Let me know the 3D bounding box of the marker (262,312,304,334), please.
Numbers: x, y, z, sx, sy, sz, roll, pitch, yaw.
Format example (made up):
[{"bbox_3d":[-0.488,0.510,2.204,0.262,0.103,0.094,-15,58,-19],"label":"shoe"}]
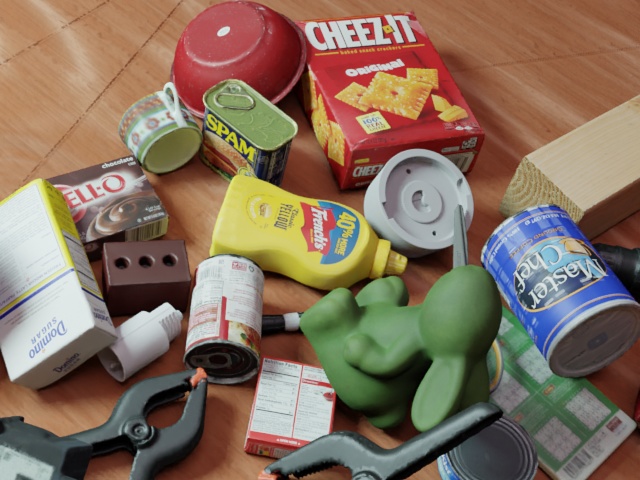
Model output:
[{"bbox_3d":[-0.004,0.077,1.027,0.121,0.020,0.020,-4,53,-16],"label":"marker"}]

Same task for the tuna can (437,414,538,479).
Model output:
[{"bbox_3d":[0.149,0.197,0.956,0.086,0.034,0.086,6,50,-8],"label":"tuna can"}]

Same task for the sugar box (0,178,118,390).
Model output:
[{"bbox_3d":[-0.253,0.038,0.959,0.093,0.048,0.176,-33,61,9],"label":"sugar box"}]

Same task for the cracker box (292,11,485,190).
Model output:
[{"bbox_3d":[0.067,-0.164,1.205,0.164,0.072,0.214,-9,53,-20],"label":"cracker box"}]

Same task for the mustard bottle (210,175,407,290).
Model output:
[{"bbox_3d":[-0.007,0.001,1.063,0.191,0.058,0.096,16,49,-1],"label":"mustard bottle"}]

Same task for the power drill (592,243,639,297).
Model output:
[{"bbox_3d":[0.359,0.057,1.051,0.184,0.057,0.187,12,17,-3],"label":"power drill"}]

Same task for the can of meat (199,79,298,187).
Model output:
[{"bbox_3d":[-0.078,-0.104,1.114,0.102,0.084,0.057,39,53,18],"label":"can of meat"}]

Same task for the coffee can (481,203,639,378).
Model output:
[{"bbox_3d":[0.234,0.048,1.038,0.102,0.103,0.140,-10,47,-21],"label":"coffee can"}]

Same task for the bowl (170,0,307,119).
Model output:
[{"bbox_3d":[-0.098,-0.211,1.175,0.162,0.055,0.162,-7,58,12],"label":"bowl"}]

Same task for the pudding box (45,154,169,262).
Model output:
[{"bbox_3d":[-0.217,-0.029,1.050,0.113,0.039,0.090,-18,58,-25],"label":"pudding box"}]

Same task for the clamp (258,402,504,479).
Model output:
[{"bbox_3d":[0.049,0.196,0.865,0.210,0.036,0.164,9,75,30],"label":"clamp"}]

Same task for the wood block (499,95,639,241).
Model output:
[{"bbox_3d":[0.308,-0.071,1.175,0.205,0.090,0.091,-28,62,-31],"label":"wood block"}]

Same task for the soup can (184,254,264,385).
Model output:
[{"bbox_3d":[-0.087,0.072,0.980,0.068,0.069,0.102,7,50,-7],"label":"soup can"}]

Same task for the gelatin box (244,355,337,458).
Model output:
[{"bbox_3d":[-0.024,0.152,0.954,0.073,0.030,0.089,11,50,-2],"label":"gelatin box"}]

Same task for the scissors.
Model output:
[{"bbox_3d":[0.120,0.060,1.038,0.096,0.016,0.202,-12,62,-5],"label":"scissors"}]

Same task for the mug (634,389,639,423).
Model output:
[{"bbox_3d":[0.346,0.152,0.997,0.081,0.093,0.117,20,23,10],"label":"mug"}]

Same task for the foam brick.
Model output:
[{"bbox_3d":[-0.164,0.035,1.002,0.078,0.051,0.053,-3,52,-16],"label":"foam brick"}]

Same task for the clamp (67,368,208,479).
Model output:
[{"bbox_3d":[-0.150,0.179,0.899,0.171,0.039,0.120,-35,73,-26],"label":"clamp"}]
